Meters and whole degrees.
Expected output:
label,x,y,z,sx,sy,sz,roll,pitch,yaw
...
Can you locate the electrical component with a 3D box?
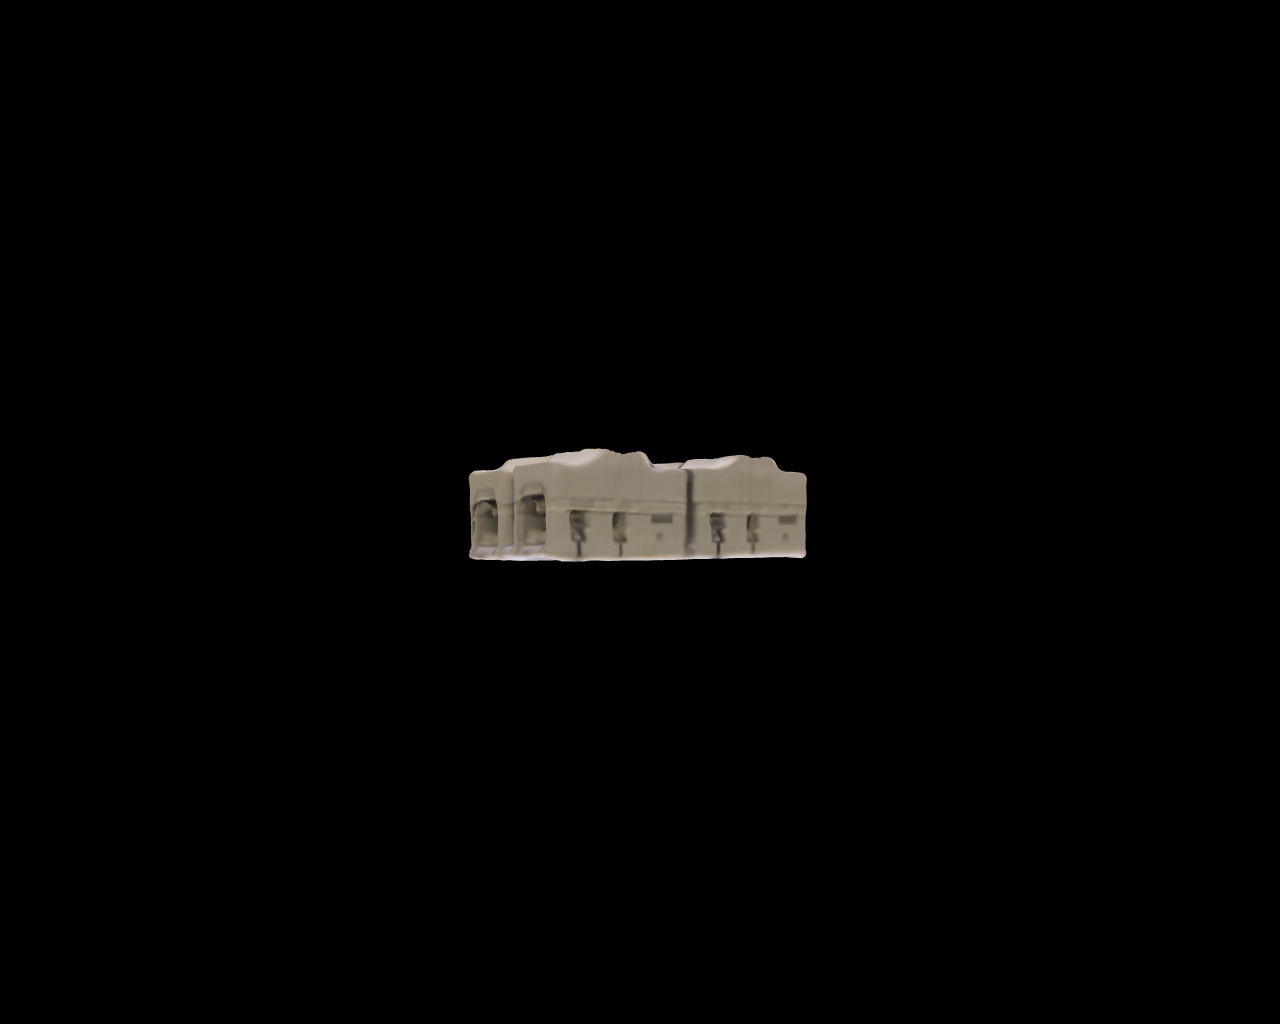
label,x,y,z,sx,sy,sz,roll,pitch,yaw
electrical component,0.001,-0.003,0.650,0.186,0.060,0.105,1,-2,-34
